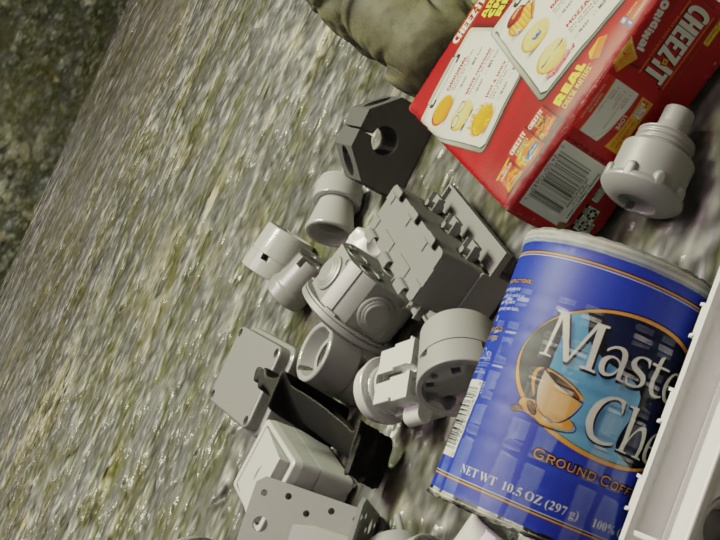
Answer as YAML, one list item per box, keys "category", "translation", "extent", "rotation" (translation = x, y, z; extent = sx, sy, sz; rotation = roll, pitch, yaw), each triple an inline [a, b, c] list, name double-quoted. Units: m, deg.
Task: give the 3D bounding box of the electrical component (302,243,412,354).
- category: "electrical component"
  translation: [0.001, 0.022, 0.806]
  extent: [0.051, 0.080, 0.080]
  rotation: [-52, 27, 12]

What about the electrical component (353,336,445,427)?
- category: "electrical component"
  translation: [0.029, 0.079, 0.737]
  extent: [0.055, 0.048, 0.066]
  rotation: [-24, 46, 45]

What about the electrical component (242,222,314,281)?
- category: "electrical component"
  translation: [-0.077, -0.014, 1.022]
  extent: [0.047, 0.055, 0.055]
  rotation: [-59, 25, 2]

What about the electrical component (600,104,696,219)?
- category: "electrical component"
  translation: [0.167, -0.063, 0.602]
  extent: [0.062, 0.048, 0.048]
  rotation: [-62, 24, -12]

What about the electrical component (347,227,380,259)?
- category: "electrical component"
  translation: [0.000, 0.000, 0.870]
  extent: [0.062, 0.043, 0.043]
  rotation: [-59, 25, 15]

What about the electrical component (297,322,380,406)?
- category: "electrical component"
  translation: [-0.016, 0.071, 0.829]
  extent: [0.055, 0.047, 0.055]
  rotation: [-44, 31, 36]

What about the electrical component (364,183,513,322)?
- category: "electrical component"
  translation: [0.052, -0.010, 0.755]
  extent: [0.078, 0.063, 0.121]
  rotation: [-57, 26, 16]

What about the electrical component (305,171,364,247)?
- category: "electrical component"
  translation: [-0.022, -0.055, 0.963]
  extent: [0.045, 0.045, 0.055]
  rotation: [-30, 41, 51]

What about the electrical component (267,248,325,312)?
- category: "electrical component"
  translation: [-0.055, 0.009, 0.976]
  extent: [0.046, 0.040, 0.040]
  rotation: [-48, 29, 18]

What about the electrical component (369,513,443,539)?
- category: "electrical component"
  translation: [0.023, 0.184, 0.650]
  extent: [0.077, 0.043, 0.079]
  rotation: [-50, 29, 28]

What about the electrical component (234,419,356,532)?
- category: "electrical component"
  translation: [-0.056, 0.157, 0.809]
  extent: [0.061, 0.061, 0.096]
  rotation: [-62, 25, 5]

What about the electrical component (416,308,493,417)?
- category: "electrical component"
  translation: [0.063, 0.058, 0.680]
  extent: [0.055, 0.055, 0.047]
  rotation: [-45, 27, 35]

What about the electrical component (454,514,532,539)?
- category: "electrical component"
  translation: [0.070, 0.161, 0.570]
  extent: [0.047, 0.055, 0.055]
  rotation: [-59, 25, 2]

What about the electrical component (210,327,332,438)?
- category: "electrical component"
  translation: [-0.074, 0.098, 0.906]
  extent: [0.078, 0.057, 0.113]
  rotation: [-66, 25, -3]

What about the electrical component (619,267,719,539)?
- category: "electrical component"
  translation: [0.163, 0.070, 0.457]
  extent: [0.063, 0.079, 0.121]
  rotation: [135, 157, -82]

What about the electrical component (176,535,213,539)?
- category: "electrical component"
  translation: [-0.124, 0.250, 0.834]
  extent: [0.051, 0.080, 0.080]
  rotation: [-3, 64, 57]
